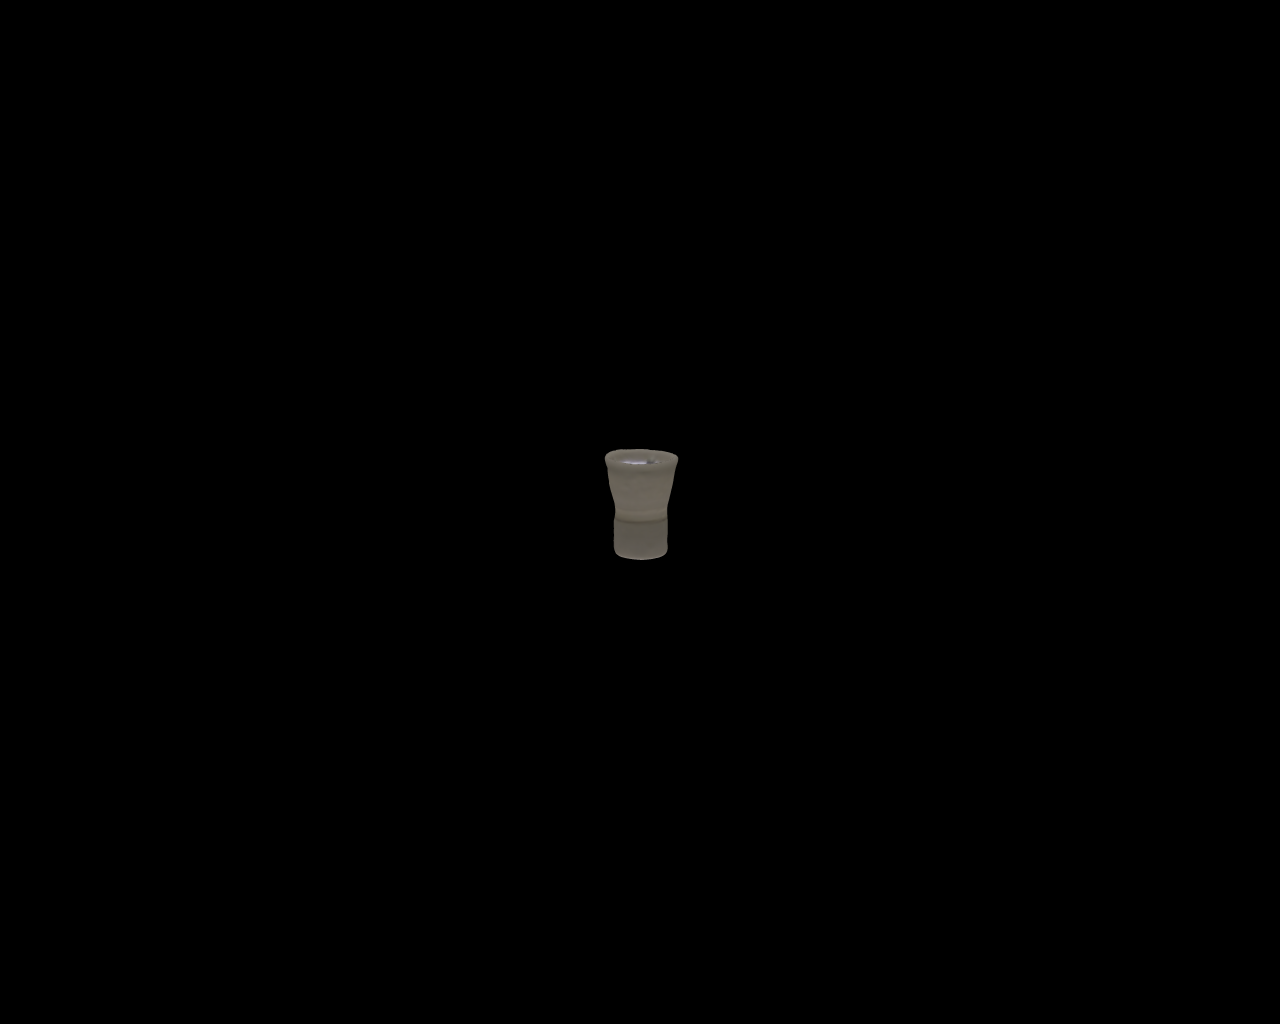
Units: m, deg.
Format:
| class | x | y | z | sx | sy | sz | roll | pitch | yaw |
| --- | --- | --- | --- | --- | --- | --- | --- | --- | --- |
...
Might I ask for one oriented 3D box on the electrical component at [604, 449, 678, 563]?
| class | x | y | z | sx | sy | sz | roll | pitch | yaw |
| --- | --- | --- | --- | --- | --- | --- | --- | --- | --- |
| electrical component | 0.001 | -0.003 | 0.650 | 0.044 | 0.065 | 0.044 | 0 | 14 | 0 |
